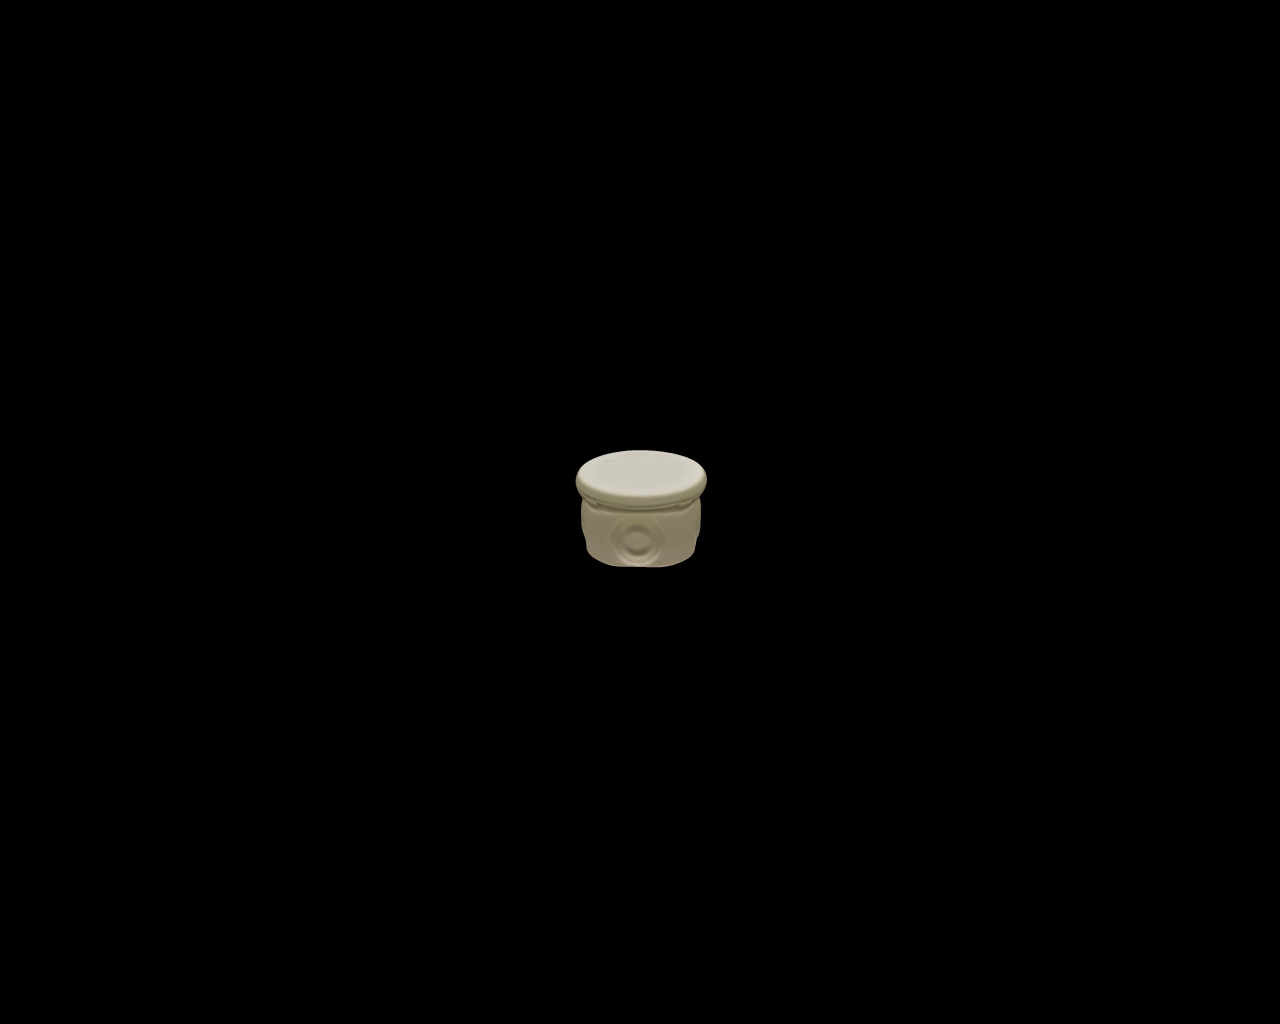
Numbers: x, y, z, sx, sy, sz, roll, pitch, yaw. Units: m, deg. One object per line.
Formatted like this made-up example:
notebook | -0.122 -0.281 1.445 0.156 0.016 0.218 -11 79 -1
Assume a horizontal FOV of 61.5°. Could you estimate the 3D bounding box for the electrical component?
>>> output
electrical component | 0.001 -0.003 0.650 0.080 0.050 0.080 0 24 0
